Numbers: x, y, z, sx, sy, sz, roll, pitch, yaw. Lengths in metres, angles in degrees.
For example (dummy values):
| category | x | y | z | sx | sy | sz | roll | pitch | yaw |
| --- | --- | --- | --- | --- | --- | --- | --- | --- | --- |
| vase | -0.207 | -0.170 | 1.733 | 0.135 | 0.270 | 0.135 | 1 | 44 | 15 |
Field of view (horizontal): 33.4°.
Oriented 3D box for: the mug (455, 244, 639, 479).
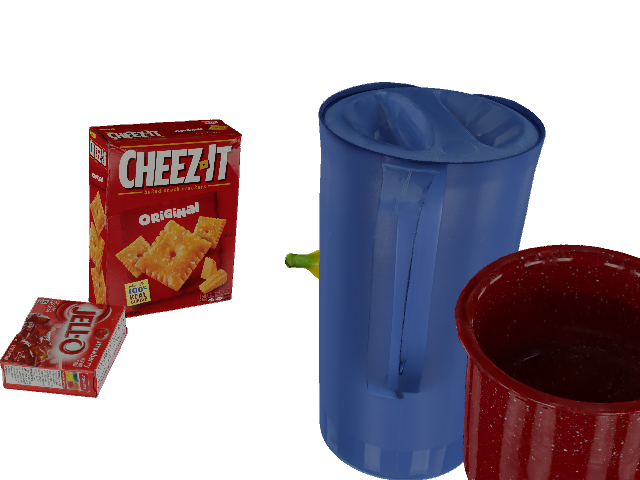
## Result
| category | x | y | z | sx | sy | sz | roll | pitch | yaw |
| --- | --- | --- | --- | --- | --- | --- | --- | --- | --- |
| mug | 0.108 | 0.063 | 0.407 | 0.117 | 0.081 | 0.093 | 7 | 37 | 13 |

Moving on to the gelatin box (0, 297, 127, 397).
| category | x | y | z | sx | sy | sz | roll | pitch | yaw |
| --- | --- | --- | --- | --- | --- | --- | --- | --- | --- |
| gelatin box | -0.196 | 0.081 | 0.825 | 0.073 | 0.030 | 0.089 | 5 | 31 | 5 |

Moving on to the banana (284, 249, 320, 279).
| category | x | y | z | sx | sy | sz | roll | pitch | yaw |
| --- | --- | --- | --- | --- | --- | --- | --- | --- | --- |
| banana | 0.070 | -0.008 | 0.912 | 0.198 | 0.037 | 0.069 | -27 | -18 | 10 |

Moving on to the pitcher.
| category | x | y | z | sx | sy | sz | roll | pitch | yaw |
| --- | --- | --- | --- | --- | --- | --- | --- | --- | --- |
| pitcher | 0.056 | 0.034 | 0.671 | 0.149 | 0.243 | 0.145 | -13 | 32 | -29 |

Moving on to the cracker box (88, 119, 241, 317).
| category | x | y | z | sx | sy | sz | roll | pitch | yaw |
| --- | --- | --- | --- | --- | --- | --- | --- | --- | --- |
| cracker box | -0.180 | -0.025 | 1.230 | 0.163 | 0.214 | 0.072 | -7 | 25 | -30 |
